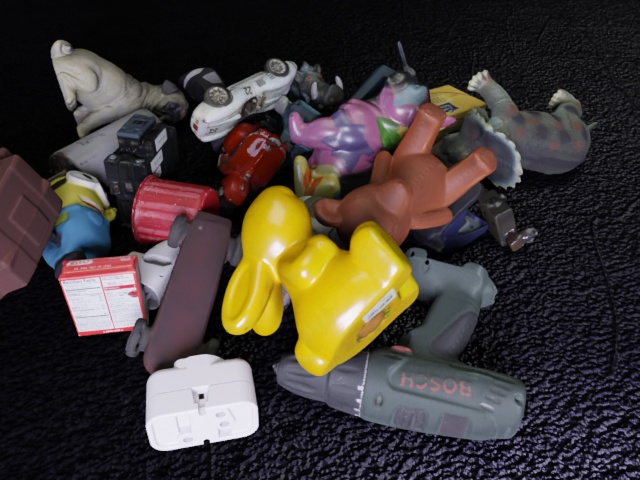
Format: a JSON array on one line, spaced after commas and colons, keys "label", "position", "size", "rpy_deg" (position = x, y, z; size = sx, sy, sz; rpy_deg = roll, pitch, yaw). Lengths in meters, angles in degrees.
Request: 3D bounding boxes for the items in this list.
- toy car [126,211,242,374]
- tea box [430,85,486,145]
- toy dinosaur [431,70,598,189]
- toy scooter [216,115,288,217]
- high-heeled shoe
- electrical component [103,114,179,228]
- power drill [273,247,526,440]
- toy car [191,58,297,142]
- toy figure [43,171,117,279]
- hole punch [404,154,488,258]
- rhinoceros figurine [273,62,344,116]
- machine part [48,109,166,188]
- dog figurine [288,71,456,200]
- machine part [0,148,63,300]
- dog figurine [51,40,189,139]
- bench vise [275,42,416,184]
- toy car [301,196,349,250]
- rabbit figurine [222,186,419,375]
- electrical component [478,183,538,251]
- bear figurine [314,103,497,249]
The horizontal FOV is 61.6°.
[{"label": "toy car", "position": [-0.138, 0.055, 0.580], "size": [0.089, 0.053, 0.202], "rpy_deg": [14, 51, -9]}, {"label": "tea box", "position": [0.199, -0.214, 0.956], "size": [0.169, 0.068, 0.098], "rpy_deg": [-23, 45, -30]}, {"label": "toy dinosaur", "position": [0.350, -0.160, 0.871], "size": [0.405, 0.131, 0.192], "rpy_deg": [-2, 56, -19]}, {"label": "toy scooter", "position": [-0.096, -0.125, 0.773], "size": [0.075, 0.135, 0.184], "rpy_deg": [32, 35, -23]}, {"label": "high-heeled shoe", "position": [-0.205, -0.225, 0.947], "size": [0.249, 0.086, 0.145], "rpy_deg": [23, 56, 33]}, {"label": "electrical component", "position": [-0.236, -0.097, 0.727], "size": [0.058, 0.134, 0.115], "rpy_deg": [6, 37, 3]}, {"label": "power drill", "position": [0.093, 0.097, 0.551], "size": [0.232, 0.085, 0.207], "rpy_deg": [14, 35, 16]}, {"label": "toy car", "position": [-0.113, -0.219, 0.837], "size": [0.202, 0.073, 0.056], "rpy_deg": [-36, 83, -29]}, {"label": "toy figure", "position": [-0.307, -0.017, 0.664], "size": [0.089, 0.082, 0.180], "rpy_deg": [-17, 46, -8]}, {"label": "hole punch", "position": [0.154, -0.036, 0.731], "size": [0.116, 0.092, 0.142], "rpy_deg": [-40, 52, -4]}, {"label": "rhinoceros figurine", "position": [-0.025, -0.271, 0.980], "size": [0.073, 0.112, 0.191], "rpy_deg": [-19, 36, -29]}, {"label": "machine part", "position": [-0.313, -0.132, 0.808], "size": [0.079, 0.079, 0.243], "rpy_deg": [21, 41, 21]}, {"label": "dog figurine", "position": [0.070, -0.124, 0.728], "size": [0.219, 0.191, 0.108], "rpy_deg": [-6, 3, 5]}, {"label": "machine part", "position": [-0.397, 0.001, 0.571], "size": [0.202, 0.087, 0.201], "rpy_deg": [-18, 43, 13]}, {"label": "dog figurine", "position": [-0.330, -0.261, 0.904], "size": [0.191, 0.172, 0.121], "rpy_deg": [-19, 54, -16]}, {"label": "bench vise", "position": [0.052, -0.193, 0.847], "size": [0.224, 0.128, 0.240], "rpy_deg": [36, 79, 24]}, {"label": "toy car", "position": [-0.001, -0.002, 0.650], "size": [0.162, 0.102, 0.109], "rpy_deg": [27, 43, 24]}, {"label": "rabbit figurine", "position": [-0.014, 0.029, 0.504], "size": [0.162, 0.121, 0.173], "rpy_deg": [-45, 70, 7]}, {"label": "electrical component", "position": [0.252, -0.032, 0.737], "size": [0.045, 0.078, 0.102], "rpy_deg": [-25, 35, 3]}, {"label": "bear figurine", "position": [0.094, -0.058, 0.599], "size": [0.120, 0.132, 0.196], "rpy_deg": [45, 38, 10]}]
